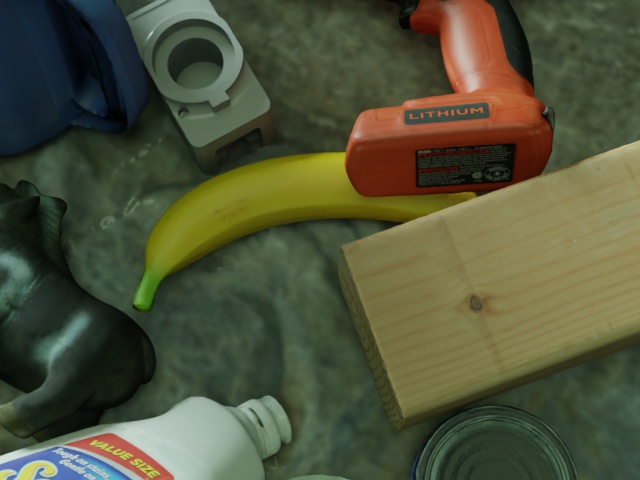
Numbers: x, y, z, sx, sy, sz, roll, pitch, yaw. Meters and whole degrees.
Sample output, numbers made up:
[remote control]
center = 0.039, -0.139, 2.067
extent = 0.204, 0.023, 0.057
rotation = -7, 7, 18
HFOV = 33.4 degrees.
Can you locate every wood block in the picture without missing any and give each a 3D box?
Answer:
[wood block]
center = 0.121, 0.019, 0.550
extent = 0.206, 0.090, 0.091
rotation = -19, 76, -4

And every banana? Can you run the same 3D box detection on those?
[banana]
center = -0.013, -0.015, 0.590
extent = 0.197, 0.037, 0.069
rotation = -16, 74, -5

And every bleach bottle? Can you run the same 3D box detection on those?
[bleach bottle]
center = -0.128, 0.134, 0.510
extent = 0.250, 0.068, 0.103
rotation = -23, 38, -30

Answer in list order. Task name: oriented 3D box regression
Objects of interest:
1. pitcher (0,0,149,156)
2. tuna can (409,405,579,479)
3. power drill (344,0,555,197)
[pitcher]
center = -0.173, -0.143, 0.524
extent = 0.149, 0.243, 0.145
rotation = -11, 72, -8
[tuna can]
center = 0.089, 0.128, 0.549
extent = 0.086, 0.034, 0.086
rotation = -1, 74, 2
[power drill]
center = 0.050, -0.116, 0.587
extent = 0.184, 0.057, 0.187
rotation = -4, 61, 7
